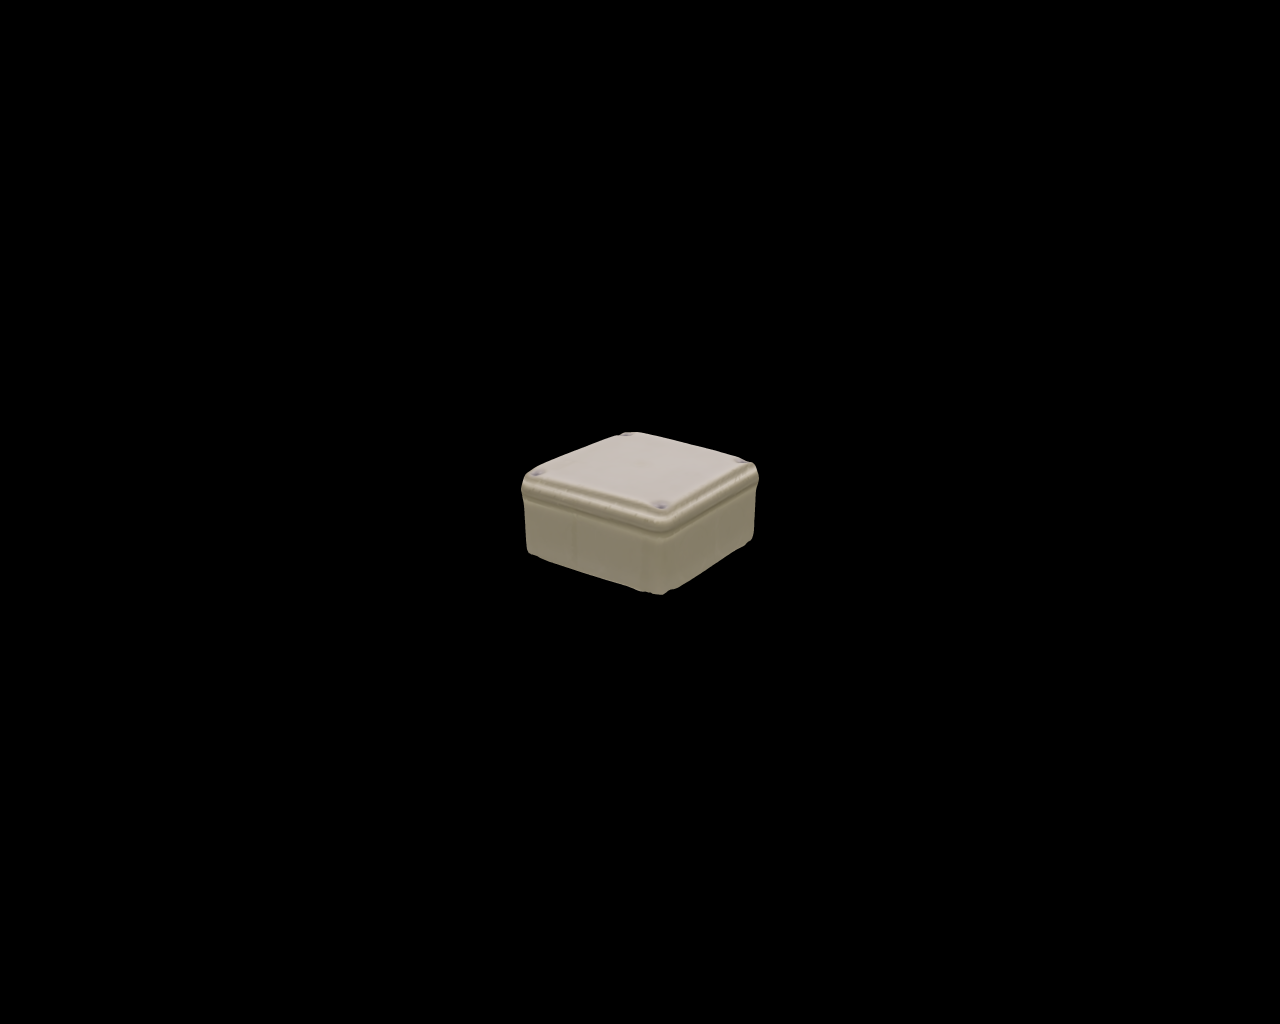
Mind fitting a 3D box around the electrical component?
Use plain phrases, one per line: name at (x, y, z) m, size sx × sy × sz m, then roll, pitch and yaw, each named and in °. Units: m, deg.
electrical component at (0.001, -0.003, 0.650) m, size 0.109 × 0.056 × 0.109 m, roll 16°, pitch 27°, yaw 34°
